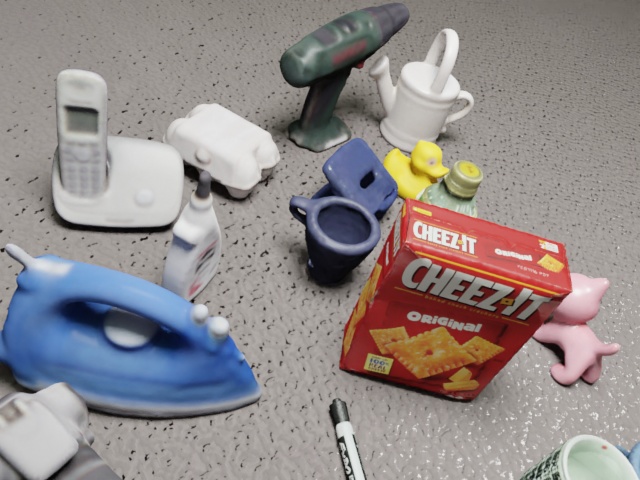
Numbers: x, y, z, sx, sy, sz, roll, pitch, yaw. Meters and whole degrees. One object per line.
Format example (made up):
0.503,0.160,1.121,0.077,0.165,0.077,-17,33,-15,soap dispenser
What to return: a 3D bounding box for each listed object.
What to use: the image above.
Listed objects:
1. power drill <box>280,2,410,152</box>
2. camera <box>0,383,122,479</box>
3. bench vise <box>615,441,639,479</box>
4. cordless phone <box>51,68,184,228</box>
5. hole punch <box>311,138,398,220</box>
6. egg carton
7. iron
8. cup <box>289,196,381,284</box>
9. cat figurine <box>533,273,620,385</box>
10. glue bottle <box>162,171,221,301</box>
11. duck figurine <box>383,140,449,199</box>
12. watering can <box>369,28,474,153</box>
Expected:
0.028,-0.244,0.861,0.075,0.208,0.230,42,49,21,power drill
-0.217,0.196,0.438,0.136,0.101,0.143,36,47,15,camera
0.389,0.247,0.522,0.207,0.220,0.122,37,47,16,bench vise
-0.228,-0.102,0.653,0.148,0.185,0.094,0,48,-19,cordless phone
0.056,-0.076,0.796,0.101,0.091,0.109,33,46,12,hole punch
-0.135,-0.125,0.790,0.150,0.069,0.107,30,46,9,egg carton
-0.168,0.081,0.534,0.258,0.141,0.118,15,45,-5,iron
0.006,0.003,0.703,0.117,0.095,0.092,29,45,8,cup
0.320,0.098,0.709,0.067,0.118,0.127,-3,50,-22,cat figurine
-0.131,-0.005,0.606,0.037,0.173,0.078,27,45,7,glue bottle
0.149,-0.113,0.868,0.104,0.086,0.078,40,48,18,duck figurine
0.166,-0.245,0.921,0.173,0.194,0.100,-5,50,-23,watering can
